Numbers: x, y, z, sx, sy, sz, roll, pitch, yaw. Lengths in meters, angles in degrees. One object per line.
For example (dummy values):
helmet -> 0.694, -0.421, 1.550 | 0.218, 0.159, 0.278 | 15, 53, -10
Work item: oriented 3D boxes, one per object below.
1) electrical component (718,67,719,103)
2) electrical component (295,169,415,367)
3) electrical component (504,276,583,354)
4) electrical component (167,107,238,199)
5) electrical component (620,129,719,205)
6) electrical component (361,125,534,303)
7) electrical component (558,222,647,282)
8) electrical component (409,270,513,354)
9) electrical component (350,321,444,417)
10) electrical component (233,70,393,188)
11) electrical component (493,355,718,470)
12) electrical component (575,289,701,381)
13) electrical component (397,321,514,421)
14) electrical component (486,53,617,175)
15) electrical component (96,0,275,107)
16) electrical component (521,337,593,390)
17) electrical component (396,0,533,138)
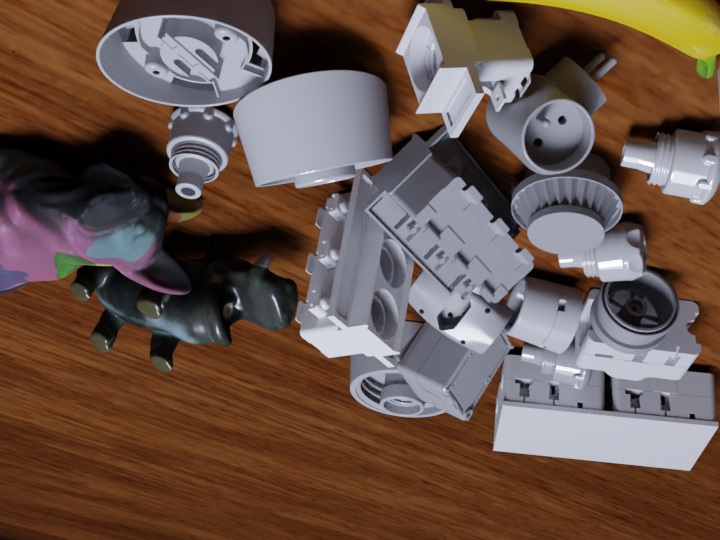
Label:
electrical component -> 0.232, -0.085, 0.623 | 0.043, 0.081, 0.043 | 6, 149, 4
electrical component -> 0.000, 0.000, 0.777 | 0.063, 0.121, 0.079 | -11, 145, 33
electrical component -> 0.146, 0.034, 0.866 | 0.047, 0.055, 0.055 | 17, 148, -7
electrical component -> -0.111, -0.078, 0.732 | 0.048, 0.062, 0.048 | 6, 149, 4
electrical component -> 0.200, -0.070, 0.692 | 0.062, 0.048, 0.048 | 11, 149, 7
electrical component -> 0.068, -0.032, 0.753 | 0.079, 0.063, 0.121 | -44, 134, 3
electrical component -> 0.178, -0.012, 0.791 | 0.062, 0.043, 0.043 | -4, 147, 22
electrical component -> 0.087, 0.013, 0.845 | 0.077, 0.043, 0.079 | 36, 110, 2
electrical component -> 0.042, 0.099, 0.989 | 0.108, 0.060, 0.108 | 6, 149, 4
electrical component -> -0.028, -0.087, 0.685 | 0.099, 0.064, 0.099 | -11, -177, 1
electrical component -> 0.223, 0.129, 0.997 | 0.186, 0.060, 0.105 | 5, 149, 5
electrical component -> 0.226, 0.055, 0.884 | 0.089, 0.050, 0.055 | 7, 149, 0
electrical component -> 0.082, 0.066, 0.909 | 0.061, 0.096, 0.061 | 23, 160, 35
electrical component -> 0.119, -0.100, 0.641 | 0.079, 0.077, 0.043 | -43, 110, 7
electrical component -> -0.099, -0.135, 0.633 | 0.099, 0.064, 0.099 | 6, 149, 4
electrical component -> 0.173, 0.076, 0.939 | 0.062, 0.048, 0.048 | 10, 150, 10
electrical component -> 0.061, -0.121, 0.616 | 0.064, 0.081, 0.042 | -6, 154, -22
